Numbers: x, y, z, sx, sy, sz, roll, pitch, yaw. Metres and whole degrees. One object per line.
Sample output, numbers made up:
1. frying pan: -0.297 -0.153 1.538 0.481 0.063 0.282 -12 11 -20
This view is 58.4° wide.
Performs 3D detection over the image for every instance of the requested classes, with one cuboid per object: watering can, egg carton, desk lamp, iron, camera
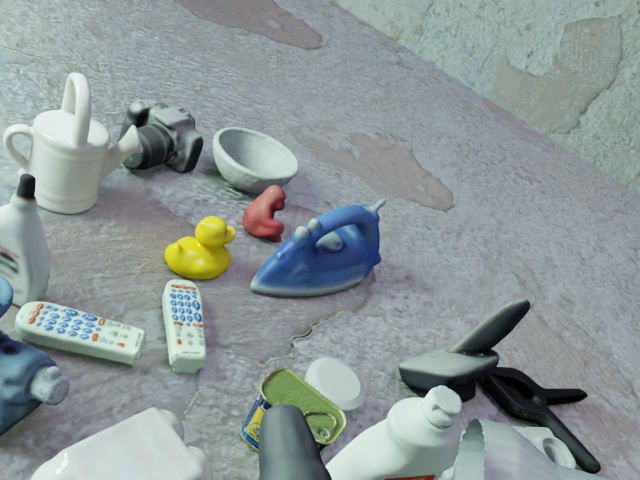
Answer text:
1. watering can: -0.344 -0.143 0.811 0.100 0.194 0.173 42 35 22
2. egg carton: -0.178 0.225 0.531 0.107 0.069 0.151 43 35 23
3. desk lamp: 0.204 0.295 0.581 0.203 0.213 0.118 24 32 -5
4. iron: 0.008 0.003 0.916 0.259 0.141 0.118 -15 52 -48
5. camera: -0.293 -0.184 0.994 0.143 0.100 0.137 35 33 12

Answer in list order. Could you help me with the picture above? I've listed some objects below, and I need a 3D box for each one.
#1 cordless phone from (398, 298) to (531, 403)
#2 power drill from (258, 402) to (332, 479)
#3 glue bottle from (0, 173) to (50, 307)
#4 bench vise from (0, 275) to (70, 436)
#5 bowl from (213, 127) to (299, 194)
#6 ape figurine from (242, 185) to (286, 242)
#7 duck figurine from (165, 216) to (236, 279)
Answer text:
1. cordless phone: 0.210 0.150 0.818 0.148 0.185 0.094 -9 47 -44
2. power drill: -0.034 0.275 0.437 0.076 0.208 0.229 6 38 -30
3. glue bottle: -0.337 -0.004 0.639 0.078 0.173 0.037 26 32 -3
4. bench vise: -0.311 0.060 0.525 0.207 0.219 0.121 22 32 -9
5. bowl: -0.128 -0.138 1.076 0.168 0.074 0.167 19 33 -13
6. ape figurine: -0.086 -0.051 0.968 0.076 0.092 0.077 17 34 -16
7. duck figurine: -0.169 0.004 0.835 0.105 0.086 0.077 -5 45 -41
